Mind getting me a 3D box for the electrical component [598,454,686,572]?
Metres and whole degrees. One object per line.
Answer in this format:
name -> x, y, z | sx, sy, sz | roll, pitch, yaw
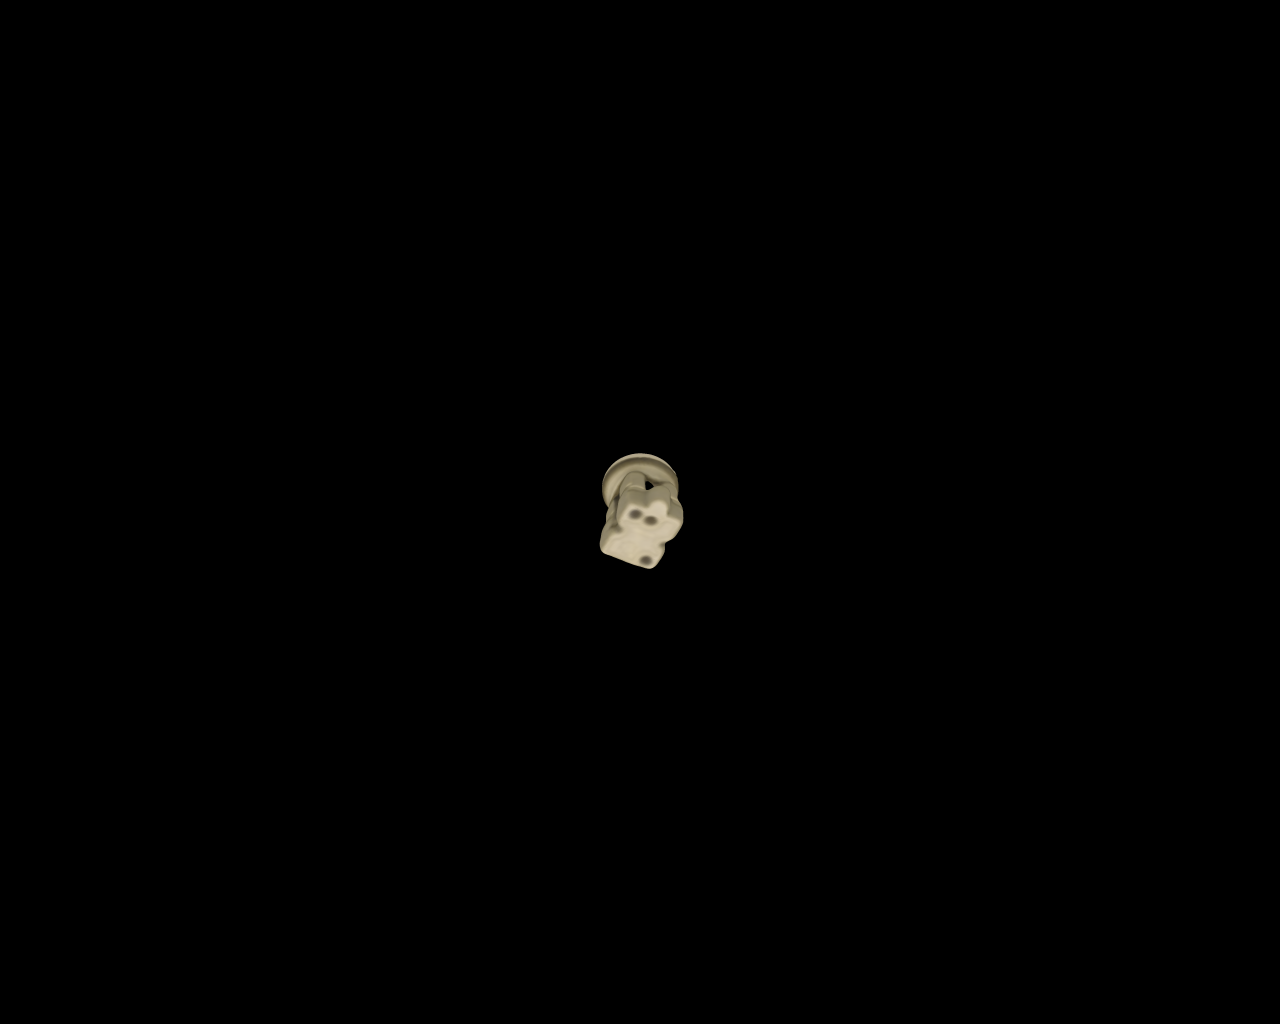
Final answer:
electrical component -> 0.001, -0.003, 0.650 | 0.048, 0.066, 0.055 | 21, 36, -16
